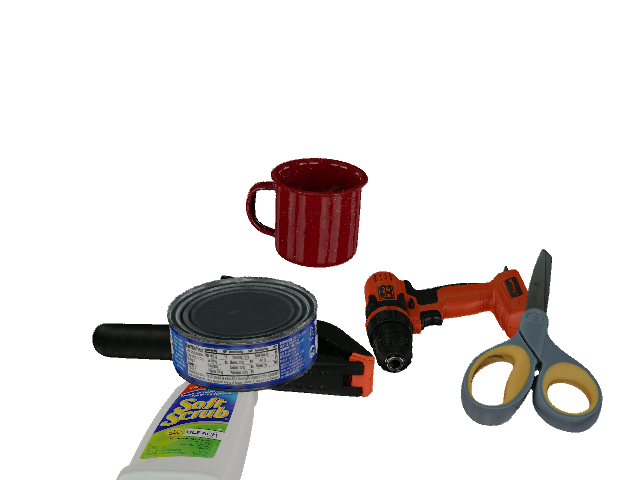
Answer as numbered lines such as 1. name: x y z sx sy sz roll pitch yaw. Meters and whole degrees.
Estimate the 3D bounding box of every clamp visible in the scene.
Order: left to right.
1. clamp: -0.046 0.074 0.829 0.210 0.036 0.164 11 21 25

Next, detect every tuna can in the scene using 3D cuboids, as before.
1. tuna can: -0.044 0.053 0.612 0.086 0.034 0.086 -2 21 1

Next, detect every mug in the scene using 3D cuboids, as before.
1. mug: -0.015 -0.027 1.036 0.117 0.081 0.093 5 25 4

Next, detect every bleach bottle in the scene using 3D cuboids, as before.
1. bleach bottle: -0.116 0.177 1.011 0.102 0.068 0.250 0 22 4

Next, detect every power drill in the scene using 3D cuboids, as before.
1. power drill: 0.144 0.087 1.209 0.187 0.057 0.184 -2 27 -1

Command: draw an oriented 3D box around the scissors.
1. scissors: 0.161 0.067 0.725 0.096 0.016 0.201 19 37 24
